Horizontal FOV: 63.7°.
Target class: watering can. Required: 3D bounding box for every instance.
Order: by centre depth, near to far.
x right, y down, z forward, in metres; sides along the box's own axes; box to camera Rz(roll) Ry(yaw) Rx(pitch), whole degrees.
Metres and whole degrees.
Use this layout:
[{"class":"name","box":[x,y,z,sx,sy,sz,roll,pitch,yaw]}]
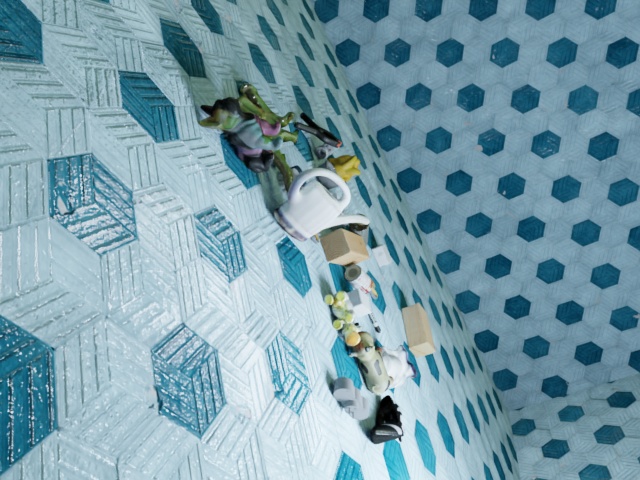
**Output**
[{"class":"watering can","box":[0.005,-0.076,1.509,0.342,0.223,0.106,43,10,-48]}]

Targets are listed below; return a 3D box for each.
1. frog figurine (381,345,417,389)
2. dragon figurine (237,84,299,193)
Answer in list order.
[{"class":"frog figurine","box":[0.215,0.416,1.680,0.160,0.121,0.139,-1,71,-31]},{"class":"dragon figurine","box":[-0.182,-0.334,1.562,0.240,0.120,0.420,26,38,-36]}]
